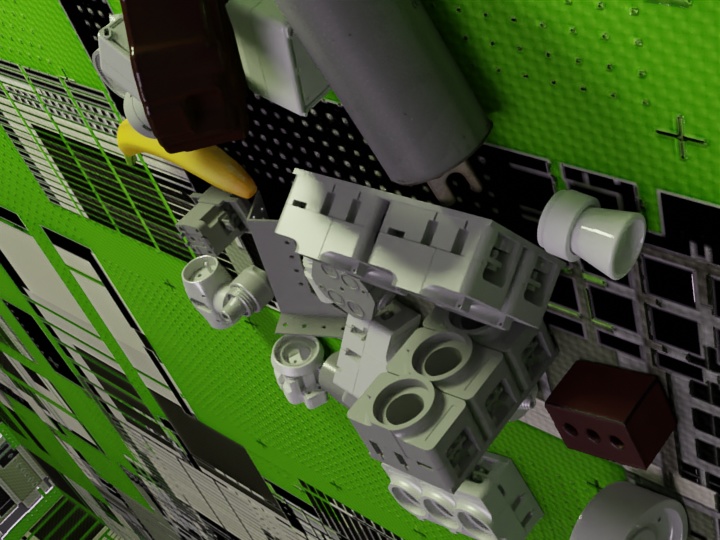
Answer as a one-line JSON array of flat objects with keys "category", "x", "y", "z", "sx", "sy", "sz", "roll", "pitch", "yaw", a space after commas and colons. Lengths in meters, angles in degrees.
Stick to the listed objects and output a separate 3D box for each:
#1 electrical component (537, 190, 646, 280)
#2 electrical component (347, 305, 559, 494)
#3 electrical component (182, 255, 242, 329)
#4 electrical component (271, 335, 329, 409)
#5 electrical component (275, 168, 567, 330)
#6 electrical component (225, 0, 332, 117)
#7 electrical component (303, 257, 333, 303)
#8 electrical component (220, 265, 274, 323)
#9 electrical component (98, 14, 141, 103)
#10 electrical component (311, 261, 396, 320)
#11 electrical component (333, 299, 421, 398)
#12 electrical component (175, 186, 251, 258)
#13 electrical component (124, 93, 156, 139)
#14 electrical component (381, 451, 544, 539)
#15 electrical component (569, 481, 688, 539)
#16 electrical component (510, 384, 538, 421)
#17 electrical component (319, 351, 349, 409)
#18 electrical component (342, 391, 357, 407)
[{"category": "electrical component", "x": 0.148, "y": -0.024, "z": 0.688, "sx": 0.055, "sy": 0.045, "sz": 0.045, "roll": 25, "pitch": 149, "yaw": 33}, {"category": "electrical component", "x": 0.072, "y": 0.086, "z": 0.841, "sx": 0.089, "sy": 0.150, "sz": 0.061, "roll": 16, "pitch": 145, "yaw": 44}, {"category": "electrical component", "x": -0.152, "y": 0.030, "z": 1.197, "sx": 0.079, "sy": 0.043, "sz": 0.077, "roll": 20, "pitch": 146, "yaw": 40}, {"category": "electrical component", "x": -0.065, "y": 0.104, "z": 1.167, "sx": 0.078, "sy": 0.058, "sz": 0.057, "roll": 53, "pitch": 162, "yaw": 41}, {"category": "electrical component", "x": 0.039, "y": -0.013, "z": 0.787, "sx": 0.186, "sy": 0.060, "sz": 0.105, "roll": 19, "pitch": 177, "yaw": 41}, {"category": "electrical component", "x": -0.047, "y": -0.157, "z": 0.740, "sx": 0.061, "sy": 0.061, "sz": 0.096, "roll": 29, "pitch": 151, "yaw": 27}, {"category": "electrical component", "x": -0.033, "y": -0.005, "z": 0.977, "sx": 0.040, "sy": 0.040, "sz": 0.078, "roll": 13, "pitch": 141, "yaw": 46}, {"category": "electrical component", "x": -0.120, "y": 0.029, "z": 1.129, "sx": 0.043, "sy": 0.062, "sz": 0.043, "roll": 33, "pitch": 153, "yaw": 20}, {"category": "electrical component", "x": -0.170, "y": -0.175, "z": 0.886, "sx": 0.096, "sy": 0.061, "sz": 0.061, "roll": 38, "pitch": 154, "yaw": 9}, {"category": "electrical component", "x": 0.000, "y": 0.000, "z": 0.927, "sx": 0.080, "sy": 0.051, "sz": 0.080, "roll": 33, "pitch": 153, "yaw": 19}, {"category": "electrical component", "x": 0.019, "y": 0.075, "z": 0.983, "sx": 0.056, "sy": 0.050, "sz": 0.089, "roll": 30, "pitch": 126, "yaw": 25}, {"category": "electrical component", "x": -0.139, "y": -0.046, "z": 1.039, "sx": 0.081, "sy": 0.063, "sz": 0.042, "roll": 9, "pitch": 140, "yaw": 48}, {"category": "electrical component", "x": -0.173, "y": -0.147, "z": 0.944, "sx": 0.055, "sy": 0.055, "sz": 0.047, "roll": 50, "pitch": 150, "yaw": -15}, {"category": "electrical component", "x": 0.103, "y": 0.232, "z": 1.125, "sx": 0.150, "sy": 0.061, "sz": 0.089, "roll": 8, "pitch": 138, "yaw": 50}, {"category": "electrical component", "x": 0.220, "y": 0.231, "z": 0.911, "sx": 0.060, "sy": 0.108, "sz": 0.108, "roll": 23, "pitch": 149, "yaw": 46}, {"category": "electrical component", "x": 0.117, "y": 0.105, "z": 0.930, "sx": 0.081, "sy": 0.043, "sz": 0.043, "roll": 15, "pitch": 143, "yaw": 44}, {"category": "electrical component", "x": 0.002, "y": 0.132, "z": 1.135, "sx": 0.077, "sy": 0.043, "sz": 0.079, "roll": 26, "pitch": 150, "yaw": 31}, {"category": "electrical component", "x": 0.029, "y": 0.117, "z": 1.053, "sx": 0.096, "sy": 0.061, "sz": 0.061, "roll": 38, "pitch": 154, "yaw": 9}]
